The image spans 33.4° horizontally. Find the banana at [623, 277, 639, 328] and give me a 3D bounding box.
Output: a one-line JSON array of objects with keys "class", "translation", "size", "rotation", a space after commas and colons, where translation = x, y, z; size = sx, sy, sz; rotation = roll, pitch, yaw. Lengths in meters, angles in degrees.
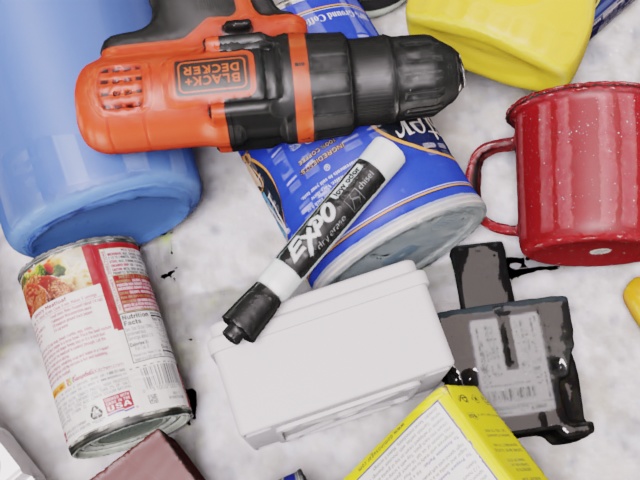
[{"class": "banana", "translation": [0.215, 0.109, 0.559], "size": [0.069, 0.037, 0.198], "rotation": [-8, 73, -3]}]

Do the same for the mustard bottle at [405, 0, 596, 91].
[{"class": "mustard bottle", "translation": [0.126, -0.181, 0.583], "size": [0.096, 0.058, 0.191], "rotation": [23, 79, 16]}]

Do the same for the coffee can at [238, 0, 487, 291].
[{"class": "coffee can", "translation": [0.011, -0.049, 0.581], "size": [0.102, 0.103, 0.140], "rotation": [-27, 74, -7]}]

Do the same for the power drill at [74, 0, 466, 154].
[{"class": "power drill", "translation": [-0.031, -0.135, 0.524], "size": [0.184, 0.057, 0.187], "rotation": [-6, 72, -3]}]

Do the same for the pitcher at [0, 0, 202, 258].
[{"class": "pitcher", "translation": [-0.159, -0.112, 0.602], "size": [0.144, 0.149, 0.243], "rotation": [-14, 75, -19]}]

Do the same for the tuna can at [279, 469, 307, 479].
[{"class": "tuna can", "translation": [-0.008, 0.159, 0.526], "size": [0.033, 0.086, 0.086], "rotation": [-23, 73, -3]}]

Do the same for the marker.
[{"class": "marker", "translation": [-0.003, 0.001, 0.497], "size": [0.020, 0.020, 0.121], "rotation": [37, 73, 12]}]

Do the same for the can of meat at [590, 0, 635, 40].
[{"class": "can of meat", "translation": [0.139, -0.165, 0.638], "size": [0.084, 0.057, 0.102], "rotation": [-41, 75, -8]}]

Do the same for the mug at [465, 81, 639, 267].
[{"class": "mug", "translation": [0.137, -0.031, 0.583], "size": [0.117, 0.093, 0.081], "rotation": [-3, 77, 18]}]

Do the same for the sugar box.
[{"class": "sugar box", "translation": [0.085, 0.162, 0.490], "size": [0.093, 0.048, 0.176], "rotation": [-49, 59, 21]}]

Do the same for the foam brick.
[{"class": "foam brick", "translation": [-0.095, 0.143, 0.550], "size": [0.078, 0.053, 0.051], "rotation": [-37, 76, -9]}]

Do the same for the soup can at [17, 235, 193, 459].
[{"class": "soup can", "translation": [-0.114, 0.057, 0.570], "size": [0.068, 0.068, 0.102], "rotation": [-20, 74, -5]}]
